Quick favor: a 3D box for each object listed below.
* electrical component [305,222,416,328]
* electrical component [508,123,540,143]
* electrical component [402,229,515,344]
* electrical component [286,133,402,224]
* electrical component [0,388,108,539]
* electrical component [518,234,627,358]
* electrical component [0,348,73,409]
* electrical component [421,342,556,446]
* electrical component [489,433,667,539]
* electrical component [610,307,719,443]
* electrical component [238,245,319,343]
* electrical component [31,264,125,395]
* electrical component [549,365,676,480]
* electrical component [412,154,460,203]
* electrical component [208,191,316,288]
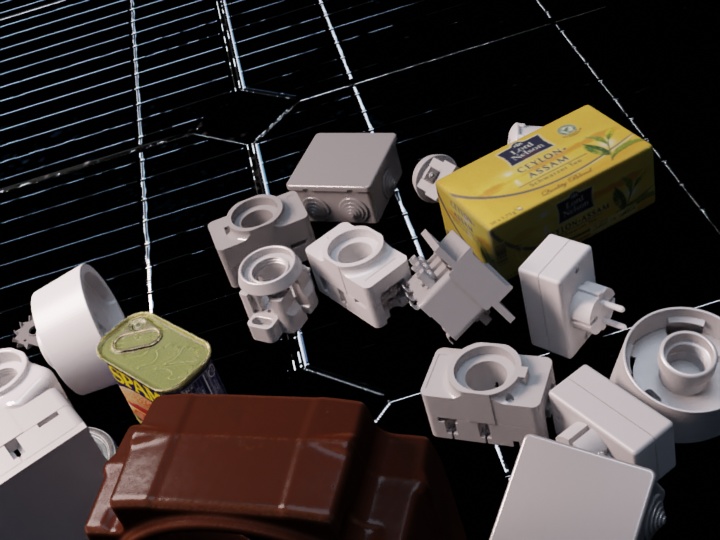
[{"bbox_3d":[0.000,0.000,0.940,0.050,0.055,0.089,-36,43,-22],"label":"electrical component"},{"bbox_3d":[0.173,-0.116,1.027,0.062,0.048,0.048,3,41,4],"label":"electrical component"},{"bbox_3d":[0.075,0.012,0.855,0.063,0.079,0.121,-47,7,5],"label":"electrical component"},{"bbox_3d":[-0.012,-0.090,1.057,0.100,0.048,0.099,3,43,23],"label":"electrical component"},{"bbox_3d":[-0.212,0.165,0.746,0.089,0.150,0.062,-34,43,-20],"label":"electrical component"},{"bbox_3d":[0.170,0.026,0.826,0.076,0.083,0.047,21,52,37],"label":"electrical component"},{"bbox_3d":[-0.300,0.107,0.919,0.095,0.059,0.053,13,47,31],"label":"electrical component"},{"bbox_3d":[0.096,0.092,0.797,0.089,0.055,0.050,4,43,24],"label":"electrical component"},{"bbox_3d":[0.138,0.162,0.682,0.100,0.048,0.099,13,74,32],"label":"electrical component"},{"bbox_3d":[0.233,0.077,0.778,0.099,0.064,0.099,-3,51,4],"label":"electrical component"},{"bbox_3d":[-0.074,0.016,0.947,0.058,0.057,0.078,9,46,29],"label":"electrical component"},{"bbox_3d":[-0.242,0.056,0.925,0.060,0.108,0.108,-25,39,1],"label":"electrical component"},{"bbox_3d":[0.161,0.120,0.747,0.076,0.047,0.083,-33,42,-19],"label":"electrical component"},{"bbox_3d":[0.081,-0.081,1.009,0.048,0.066,0.055,-60,36,6],"label":"electrical component"},{"bbox_3d":[-0.092,-0.033,1.012,0.089,0.055,0.050,-22,39,-6],"label":"electrical component"}]
